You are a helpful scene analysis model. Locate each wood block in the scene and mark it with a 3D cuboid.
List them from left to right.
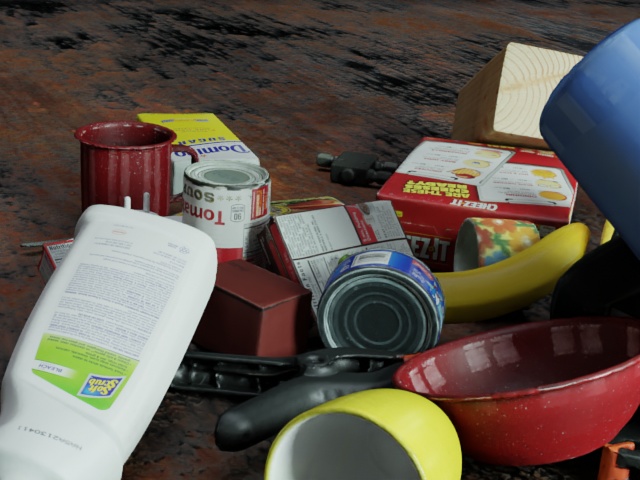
[{"bbox_3d":[0.206,-0.133,1.125,0.090,0.090,0.206,10,-5,-4],"label":"wood block"}]

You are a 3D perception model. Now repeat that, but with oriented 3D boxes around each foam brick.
[{"bbox_3d":[-0.051,0.052,0.754,0.078,0.051,0.052,22,25,38],"label":"foam brick"}]

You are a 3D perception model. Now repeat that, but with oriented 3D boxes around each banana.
[{"bbox_3d":[0.116,0.026,0.774,0.197,0.037,0.069,-6,64,-14],"label":"banana"}]

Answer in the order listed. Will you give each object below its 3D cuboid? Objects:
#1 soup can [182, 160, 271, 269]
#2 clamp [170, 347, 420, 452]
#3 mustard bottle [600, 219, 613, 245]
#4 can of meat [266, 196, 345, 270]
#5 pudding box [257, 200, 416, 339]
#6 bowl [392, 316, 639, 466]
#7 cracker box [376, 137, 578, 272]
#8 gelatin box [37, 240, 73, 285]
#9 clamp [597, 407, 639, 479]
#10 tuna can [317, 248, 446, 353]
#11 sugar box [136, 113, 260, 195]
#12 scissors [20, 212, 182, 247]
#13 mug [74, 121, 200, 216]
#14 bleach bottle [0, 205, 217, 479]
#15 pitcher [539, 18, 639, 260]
[{"bbox_3d":[-0.074,-0.004,0.828,0.068,0.102,0.068,4,21,-2],"label":"soup can"},{"bbox_3d":[-0.006,0.095,0.663,0.171,0.039,0.120,-3,21,-15],"label":"clamp"},{"bbox_3d":[0.336,0.019,0.905,0.192,0.058,0.096,11,23,17],"label":"mustard bottle"},{"bbox_3d":[-0.006,0.001,0.895,0.101,0.057,0.084,-5,19,-25],"label":"can of meat"},{"bbox_3d":[0.019,0.020,0.806,0.113,0.039,0.090,-10,68,-31],"label":"pudding box"},{"bbox_3d":[0.126,0.092,0.634,0.162,0.055,0.162,-12,6,1],"label":"bowl"},{"bbox_3d":[0.151,-0.031,0.990,0.164,0.072,0.213,8,22,14],"label":"cracker box"},{"bbox_3d":[-0.150,0.037,0.757,0.073,0.030,0.089,-11,53,-35],"label":"gelatin box"},{"bbox_3d":[0.267,0.125,0.639,0.209,0.036,0.165,-8,24,-24],"label":"clamp"},{"bbox_3d":[0.041,0.051,0.726,0.086,0.086,0.033,8,23,9],"label":"tuna can"},{"bbox_3d":[-0.134,-0.094,1.140,0.093,0.048,0.176,-4,21,-22],"label":"sugar box"},{"bbox_3d":[-0.146,0.001,0.925,0.201,0.016,0.096,-13,26,-38],"label":"scissors"},{"bbox_3d":[-0.168,-0.060,0.991,0.117,0.081,0.093,-4,22,-21],"label":"mug"},{"bbox_3d":[-0.139,0.074,0.619,0.102,0.068,0.250,13,34,6],"label":"bleach bottle"},{"bbox_3d":[0.249,-0.021,0.613,0.149,0.145,0.243,-29,69,-23],"label":"pitcher"}]
